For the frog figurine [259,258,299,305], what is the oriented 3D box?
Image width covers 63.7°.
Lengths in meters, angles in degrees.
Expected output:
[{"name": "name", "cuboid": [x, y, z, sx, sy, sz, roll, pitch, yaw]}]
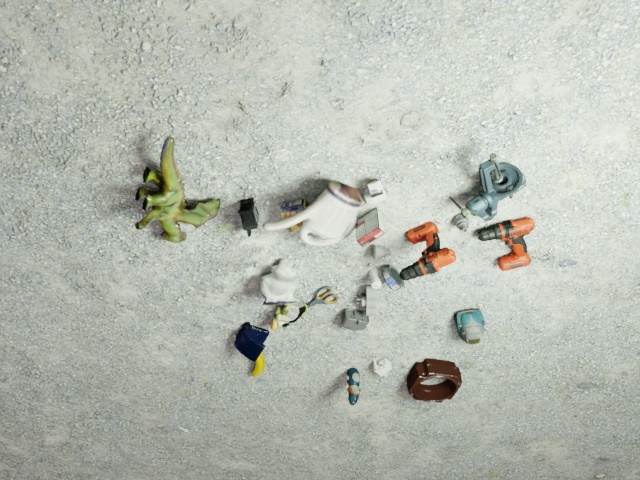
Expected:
[{"name": "frog figurine", "cuboid": [-0.141, 0.141, 1.798, 0.137, 0.123, 0.159, 3, 93, 7]}]

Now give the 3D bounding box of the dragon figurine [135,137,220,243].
[{"name": "dragon figurine", "cuboid": [-0.424, -0.127, 1.579, 0.242, 0.125, 0.402, 12, 132, -33]}]

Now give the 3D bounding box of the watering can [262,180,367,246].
[{"name": "watering can", "cuboid": [0.005, -0.077, 1.539, 0.346, 0.106, 0.221, 11, 120, -48]}]
